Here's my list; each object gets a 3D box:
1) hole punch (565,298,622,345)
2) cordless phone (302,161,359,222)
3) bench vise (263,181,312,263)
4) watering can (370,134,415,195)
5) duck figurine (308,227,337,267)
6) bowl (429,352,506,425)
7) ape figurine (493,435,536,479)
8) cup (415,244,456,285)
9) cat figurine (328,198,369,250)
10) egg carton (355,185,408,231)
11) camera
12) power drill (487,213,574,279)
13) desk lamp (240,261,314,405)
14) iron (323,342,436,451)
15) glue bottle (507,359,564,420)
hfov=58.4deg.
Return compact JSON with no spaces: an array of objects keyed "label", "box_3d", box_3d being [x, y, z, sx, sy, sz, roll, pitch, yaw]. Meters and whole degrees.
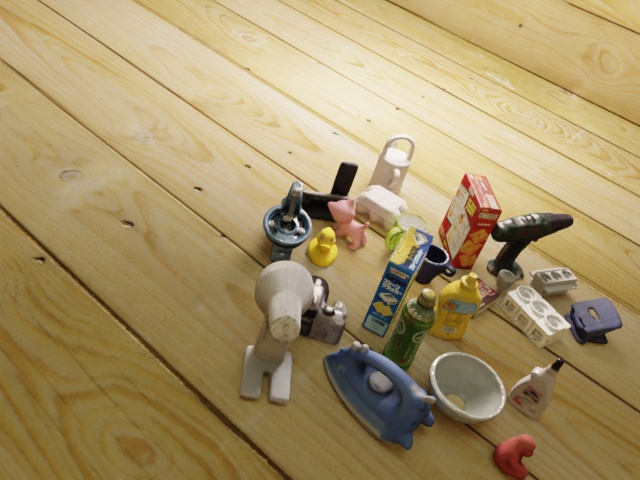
[{"label":"hole punch","box_3d":[0.707,0.207,1.483,0.101,0.091,0.108,7,40,-12]},{"label":"cordless phone","box_3d":[0.024,-0.148,1.569,0.148,0.185,0.094,4,41,-16]},{"label":"bench vise","box_3d":[-0.083,-0.075,1.414,0.122,0.220,0.207,1,42,-19]},{"label":"watering can","box_3d":[0.223,-0.244,1.749,0.101,0.194,0.172,-6,45,-26]},{"label":"duck figurine","box_3d":[0.013,0.005,1.463,0.077,0.086,0.104,15,39,-3]},{"label":"bowl","box_3d":[0.299,0.323,1.206,0.167,0.075,0.167,11,40,-9]},{"label":"ape figurine","box_3d":[0.387,0.415,1.117,0.076,0.092,0.078,29,40,14]},{"label":"cup","box_3d":[0.289,0.076,1.477,0.117,0.095,0.092,36,42,21]},{"label":"cat figurine","box_3d":[0.077,-0.054,1.532,0.127,0.118,0.067,34,42,19]},{"label":"egg carton","box_3d":[0.180,-0.095,1.658,0.150,0.069,0.107,32,41,17]},{"label":"camera","box_3d":[-0.004,0.142,1.284,0.143,0.101,0.137,18,39,0]},{"label":"power drill","box_3d":[0.554,0.010,1.565,0.230,0.208,0.075,0,42,-21]},{"label":"desk lamp","box_3d":[-0.080,0.176,1.125,0.118,0.213,0.203,10,40,-9]},{"label":"iron","box_3d":[0.114,0.280,1.134,0.257,0.141,0.119,38,43,24]},{"label":"glue bottle","box_3d":[0.467,0.306,1.212,0.078,0.173,0.037,35,42,21]}]
